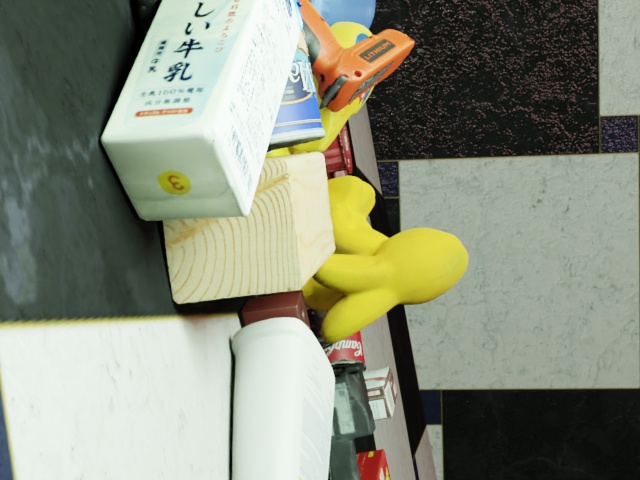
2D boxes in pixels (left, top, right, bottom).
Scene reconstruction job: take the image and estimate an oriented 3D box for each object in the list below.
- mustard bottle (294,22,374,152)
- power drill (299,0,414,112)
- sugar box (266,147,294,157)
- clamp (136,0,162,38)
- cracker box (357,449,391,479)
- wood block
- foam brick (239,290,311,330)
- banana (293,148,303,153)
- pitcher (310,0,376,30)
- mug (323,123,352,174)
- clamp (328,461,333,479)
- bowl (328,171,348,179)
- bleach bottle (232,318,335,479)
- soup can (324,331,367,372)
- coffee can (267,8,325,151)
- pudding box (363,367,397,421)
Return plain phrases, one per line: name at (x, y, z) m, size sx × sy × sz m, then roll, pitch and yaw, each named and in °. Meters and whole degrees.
mustard bottle at (0.020, -0.169, 1.087) m, size 0.191 × 0.058 × 0.096 m, roll -53°, pitch 145°, yaw -54°
power drill at (-0.004, -0.220, 0.983) m, size 0.187 × 0.184 × 0.057 m, roll 45°, pitch -36°, yaw 5°
sugar box at (-0.058, -0.096, 1.026) m, size 0.176 × 0.048 × 0.093 m, roll 73°, pitch 10°, yaw -48°
clamp at (-0.114, -0.206, 0.777) m, size 0.164 × 0.036 × 0.210 m, roll -76°, pitch 157°, yaw -63°
cracker box at (0.055, 0.357, 1.160) m, size 0.164 × 0.072 × 0.214 m, roll -40°, pitch 119°, yaw -82°
wood block at (-0.048, -0.016, 0.804) m, size 0.206 × 0.091 × 0.090 m, roll -39°, pitch 123°, yaw -81°
foam brick at (-0.034, 0.089, 0.929) m, size 0.053 × 0.051 × 0.078 m, roll -65°, pitch 144°, yaw -77°
banana at (-0.018, -0.044, 1.181) m, size 0.037 × 0.069 × 0.197 m, roll 57°, pitch -4°, yaw 49°
pitcher at (-0.015, -0.266, 1.159) m, size 0.242 × 0.145 × 0.149 m, roll -44°, pitch 151°, yaw -73°
mug at (-0.013, -0.128, 1.269) m, size 0.093 × 0.081 × 0.117 m, roll -74°, pitch 153°, yaw -73°
clamp at (0.000, 0.240, 1.034) m, size 0.120 × 0.039 × 0.171 m, roll -73°, pitch 157°, yaw -62°
bowl at (0.006, -0.069, 1.430) m, size 0.162 × 0.055 × 0.162 m, roll -10°, pitch 90°, yaw -83°
bleach bottle at (-0.031, 0.183, 0.788) m, size 0.250 × 0.068 × 0.102 m, roll -87°, pitch 156°, yaw -46°
soup can at (0.012, 0.099, 1.194) m, size 0.068 × 0.068 × 0.102 m, roll 62°, pitch 19°, yaw -66°
coffee can at (-0.058, -0.143, 0.868) m, size 0.102 × 0.103 × 0.140 m, roll -28°, pitch 108°, yaw -82°
pudding box at (0.037, 0.177, 1.197) m, size 0.113 × 0.090 × 0.039 m, roll -24°, pitch 103°, yaw -82°
